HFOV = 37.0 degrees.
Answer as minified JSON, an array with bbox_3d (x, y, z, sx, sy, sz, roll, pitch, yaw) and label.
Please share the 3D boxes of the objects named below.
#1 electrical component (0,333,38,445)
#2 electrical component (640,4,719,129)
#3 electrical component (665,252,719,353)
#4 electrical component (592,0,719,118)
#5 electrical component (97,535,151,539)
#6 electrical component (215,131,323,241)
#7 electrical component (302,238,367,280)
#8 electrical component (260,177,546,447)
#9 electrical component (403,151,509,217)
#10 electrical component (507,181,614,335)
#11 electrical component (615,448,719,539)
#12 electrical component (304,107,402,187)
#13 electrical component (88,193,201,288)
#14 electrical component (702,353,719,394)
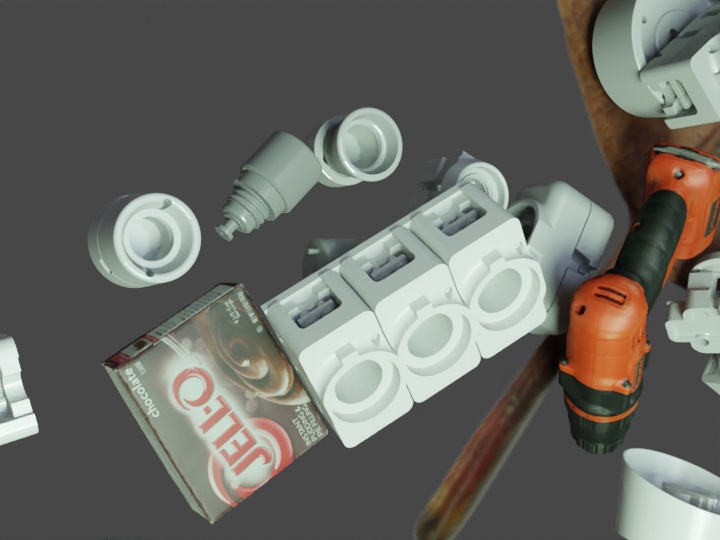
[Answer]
[{"bbox_3d":[-0.204,0.063,0.542,0.056,0.089,0.050,-17,97,-27],"label":"electrical component"},{"bbox_3d":[0.247,-0.143,0.733,0.089,0.056,0.050,-43,108,-22],"label":"electrical component"},{"bbox_3d":[0.274,0.024,0.808,0.058,0.078,0.057,60,39,-40],"label":"electrical component"},{"bbox_3d":[0.220,-0.163,0.787,0.108,0.060,0.108,0,89,-28],"label":"electrical component"},{"bbox_3d":[-0.128,0.208,0.596,0.108,0.060,0.108,0,89,-28],"label":"electrical component"},{"bbox_3d":[-0.057,-0.049,0.650,0.040,0.040,0.078,48,69,-19],"label":"electrical component"},{"bbox_3d":[0.000,0.000,0.679,0.078,0.040,0.040,-1,90,-28],"label":"electrical component"},{"bbox_3d":[0.031,0.028,0.645,0.150,0.061,0.089,-32,131,-10],"label":"electrical component"},{"bbox_3d":[0.065,-0.047,0.706,0.048,0.055,0.066,30,76,-24],"label":"electrical component"},{"bbox_3d":[0.124,-0.011,0.737,0.059,0.054,0.095,31,75,-24],"label":"electrical component"},{"bbox_3d":[0.232,0.171,0.771,0.099,0.099,0.064,12,90,-27],"label":"electrical component"},{"bbox_3d":[-0.006,-0.075,0.669,0.045,0.055,0.045,0,89,-28],"label":"electrical component"},{"bbox_3d":[-0.122,-0.017,0.611,0.055,0.047,0.055,0,89,-28],"label":"electrical component"},{"bbox_3d":[0.338,0.036,0.831,0.062,0.089,0.150,36,73,-23],"label":"electrical component"}]
